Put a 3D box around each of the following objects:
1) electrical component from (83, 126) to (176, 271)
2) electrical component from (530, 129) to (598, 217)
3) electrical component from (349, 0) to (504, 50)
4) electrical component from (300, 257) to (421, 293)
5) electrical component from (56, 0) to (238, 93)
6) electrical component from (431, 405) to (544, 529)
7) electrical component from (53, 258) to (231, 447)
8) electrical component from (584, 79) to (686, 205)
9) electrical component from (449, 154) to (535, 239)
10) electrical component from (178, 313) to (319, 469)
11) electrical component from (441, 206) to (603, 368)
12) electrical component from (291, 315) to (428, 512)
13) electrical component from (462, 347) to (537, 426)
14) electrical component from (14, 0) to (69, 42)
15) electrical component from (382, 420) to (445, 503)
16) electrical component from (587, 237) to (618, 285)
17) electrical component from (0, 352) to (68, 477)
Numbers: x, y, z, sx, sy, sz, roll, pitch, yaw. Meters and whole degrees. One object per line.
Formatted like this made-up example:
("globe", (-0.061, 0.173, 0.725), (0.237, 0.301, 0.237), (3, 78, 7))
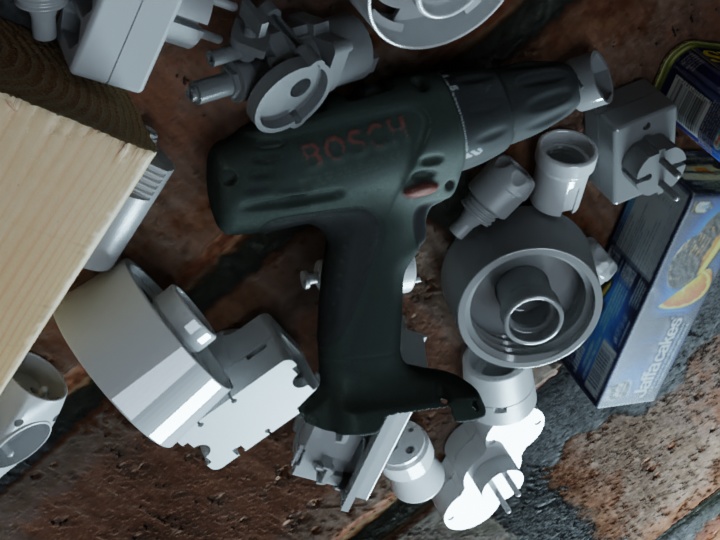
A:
("electrical component", (-0.134, -0.044, 0.587), (0.043, 0.043, 0.081), (20, 116, -38))
("electrical component", (0.134, -0.064, 0.715), (0.040, 0.040, 0.046), (-13, 138, -18))
("electrical component", (0.035, -0.170, 0.573), (0.099, 0.064, 0.099), (-19, 147, -13))
("electrical component", (0.000, 0.000, 0.697), (0.078, 0.040, 0.040), (-10, 131, -20))
("electrical component", (-0.097, -0.132, 0.529), (0.076, 0.047, 0.083), (12, 120, -35))
("electrical component", (0.107, 0.161, 0.865), (0.052, 0.073, 0.138), (3, 125, -30))
("electrical component", (-0.119, 0.042, 0.626), (0.060, 0.108, 0.108), (-38, 135, -2))
("electrical component", (0.188, -0.074, 0.707), (0.047, 0.076, 0.065), (-22, 134, -10))
("electrical component", (0.084, -0.045, 0.707), (0.035, 0.035, 0.061), (28, 112, -41))
("electrical component", (-0.080, 0.077, 0.708), (0.089, 0.055, 0.050), (-35, 135, 3))
("electrical component", (0.113, 0.018, 0.734), (0.108, 0.060, 0.108), (-2, 123, -3))
("electrical component", (-0.003, 0.097, 0.759), (0.063, 0.078, 0.121), (17, 120, -12))
("electrical component", (0.104, 0.082, 0.812), (0.055, 0.055, 0.047), (-21, 130, -11))
("electrical component", (-0.150, -0.137, 0.506), (0.035, 0.035, 0.061), (-9, 133, -21))
("electrical component", (0.038, 0.149, 0.839), (0.045, 0.045, 0.055), (-28, 134, -4))
("electrical component", (0.156, 0.006, 0.788), (0.061, 0.035, 0.035), (-41, 134, 12))
("electrical component", (-0.226, 0.090, 0.639), (0.077, 0.044, 0.079), (-48, 161, 16))
